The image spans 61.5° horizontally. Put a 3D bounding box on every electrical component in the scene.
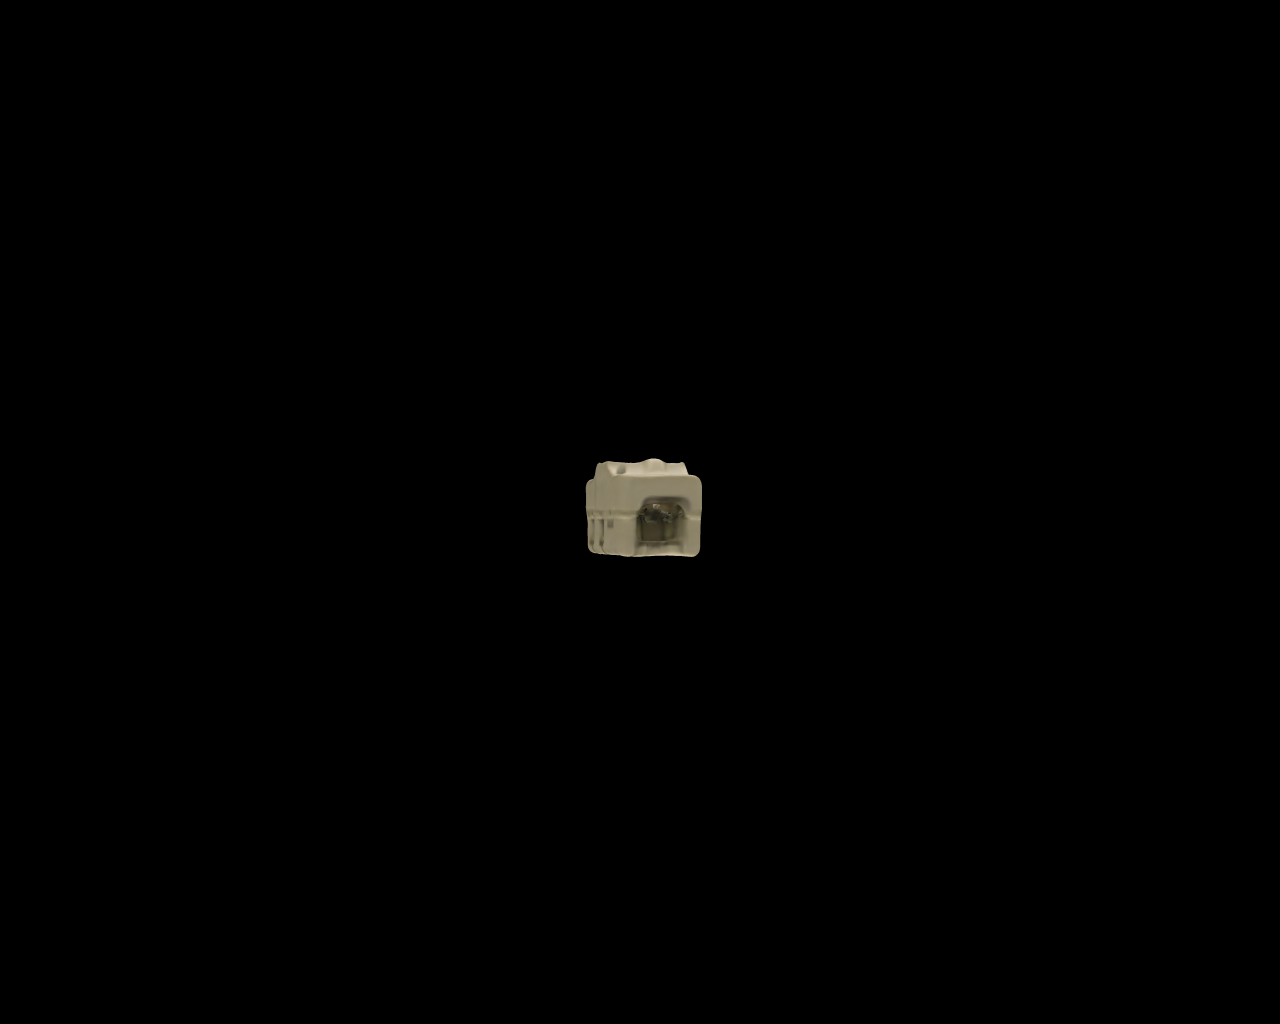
[{"bbox_3d":[0.001,-0.003,0.650,0.050,0.055,0.089,0,0,-15],"label":"electrical component"}]
